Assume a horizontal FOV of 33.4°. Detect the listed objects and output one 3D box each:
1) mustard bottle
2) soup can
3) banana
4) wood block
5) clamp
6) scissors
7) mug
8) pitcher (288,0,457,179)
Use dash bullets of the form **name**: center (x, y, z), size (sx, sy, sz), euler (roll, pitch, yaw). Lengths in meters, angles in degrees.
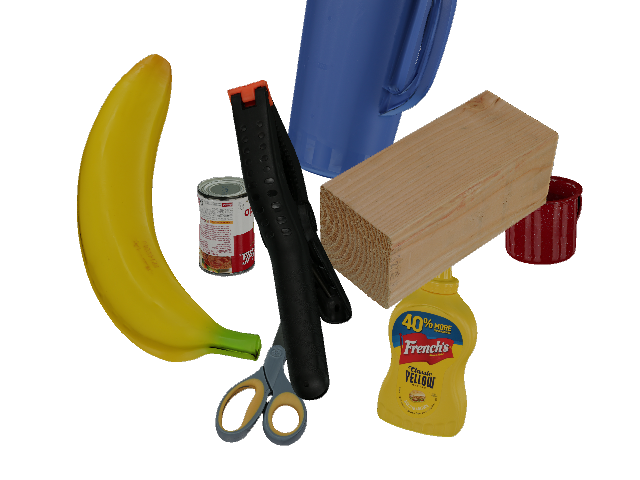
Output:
- **mustard bottle**: center (0.121, 0.113, 1.167), size (0.096, 0.192, 0.058), euler (12, 14, 22)
- **soup can**: center (-0.113, -0.018, 1.271), size (0.068, 0.102, 0.068), euler (1, 25, 0)
- **banana**: center (-0.088, -0.013, 0.536), size (0.069, 0.198, 0.037), euler (-12, -32, -14)
- **wood block**: center (0.106, -0.040, 0.956), size (0.205, 0.090, 0.091), euler (-31, 51, -28)
- **clamp**: center (-0.020, -0.008, 0.753), size (0.036, 0.210, 0.164), euler (-14, 5, 10)
- **scissors**: center (-0.030, 0.128, 1.066), size (0.096, 0.016, 0.201), euler (22, 50, 20)
- **mug**: center (0.266, -0.027, 1.252), size (0.117, 0.081, 0.093), euler (-23, 29, -37)
- **pitcher**: center (0.045, -0.185, 1.080), size (0.145, 0.243, 0.149), euler (11, 19, -1)
